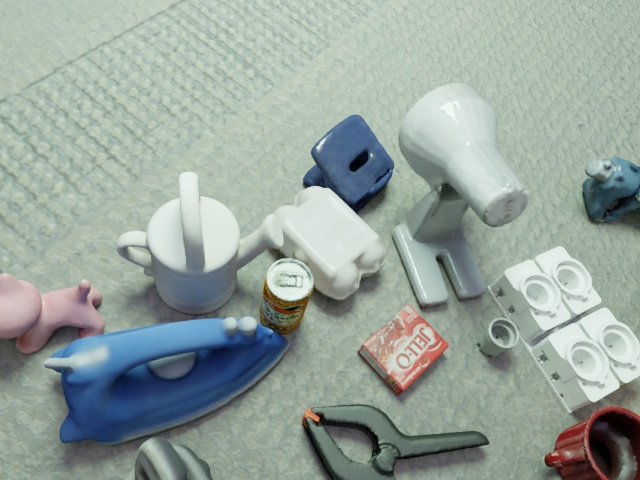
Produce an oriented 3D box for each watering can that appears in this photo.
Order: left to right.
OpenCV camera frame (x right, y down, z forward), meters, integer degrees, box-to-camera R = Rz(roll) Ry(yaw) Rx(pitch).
[{"bbox_3d":[-0.132,-0.002,0.637,0.173,0.194,0.100,-22,67,-21],"label":"watering can"}]

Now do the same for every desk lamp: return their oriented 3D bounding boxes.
[{"bbox_3d":[0.170,-0.054,0.715,0.118,0.213,0.203,-10,63,-16],"label":"desk lamp"}]

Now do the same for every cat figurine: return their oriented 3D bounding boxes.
[{"bbox_3d":[-0.302,0.070,0.606,0.128,0.118,0.067,-14,64,-18],"label":"cat figurine"}]

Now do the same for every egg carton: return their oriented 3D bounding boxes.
[{"bbox_3d":[0.007,0.003,0.734,0.107,0.069,0.150,-38,74,-27],"label":"egg carton"}]

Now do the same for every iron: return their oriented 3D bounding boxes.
[{"bbox_3d":[-0.147,0.119,0.596,0.259,0.141,0.118,-13,64,-18],"label":"iron"}]

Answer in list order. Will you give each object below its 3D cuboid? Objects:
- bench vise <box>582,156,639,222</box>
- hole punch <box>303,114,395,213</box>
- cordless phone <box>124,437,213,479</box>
[{"bbox_3d":[0.492,-0.093,0.797,0.208,0.219,0.121,-11,63,-17],"label":"bench vise"},{"bbox_3d":[0.046,-0.103,0.790,0.101,0.091,0.109,40,61,12],"label":"hole punch"},{"bbox_3d":[-0.120,0.248,0.502,0.094,0.185,0.147,-33,71,-25],"label":"cordless phone"}]
